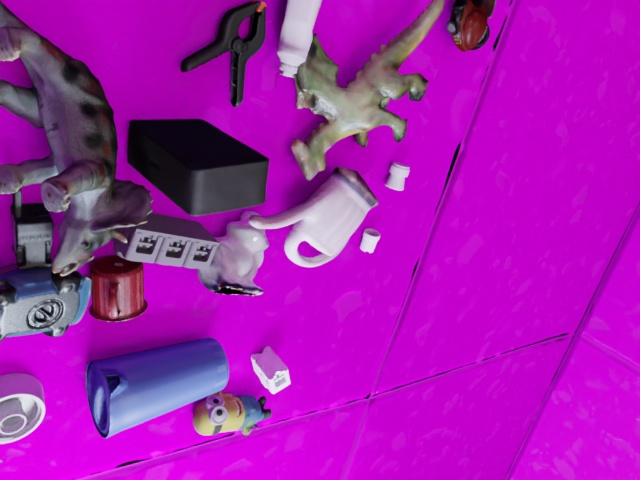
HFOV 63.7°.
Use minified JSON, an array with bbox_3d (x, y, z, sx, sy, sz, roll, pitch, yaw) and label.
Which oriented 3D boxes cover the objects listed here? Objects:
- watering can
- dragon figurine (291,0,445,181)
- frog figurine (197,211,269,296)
[{"bbox_3d":[0.003,-0.051,1.021,0.105,0.224,0.343,38,0,26],"label":"watering can"},{"bbox_3d":[0.065,-0.299,0.961,0.242,0.406,0.124,13,14,-35],"label":"dragon figurine"},{"bbox_3d":[-0.162,0.021,0.973,0.136,0.162,0.122,16,-21,-41],"label":"frog figurine"}]
